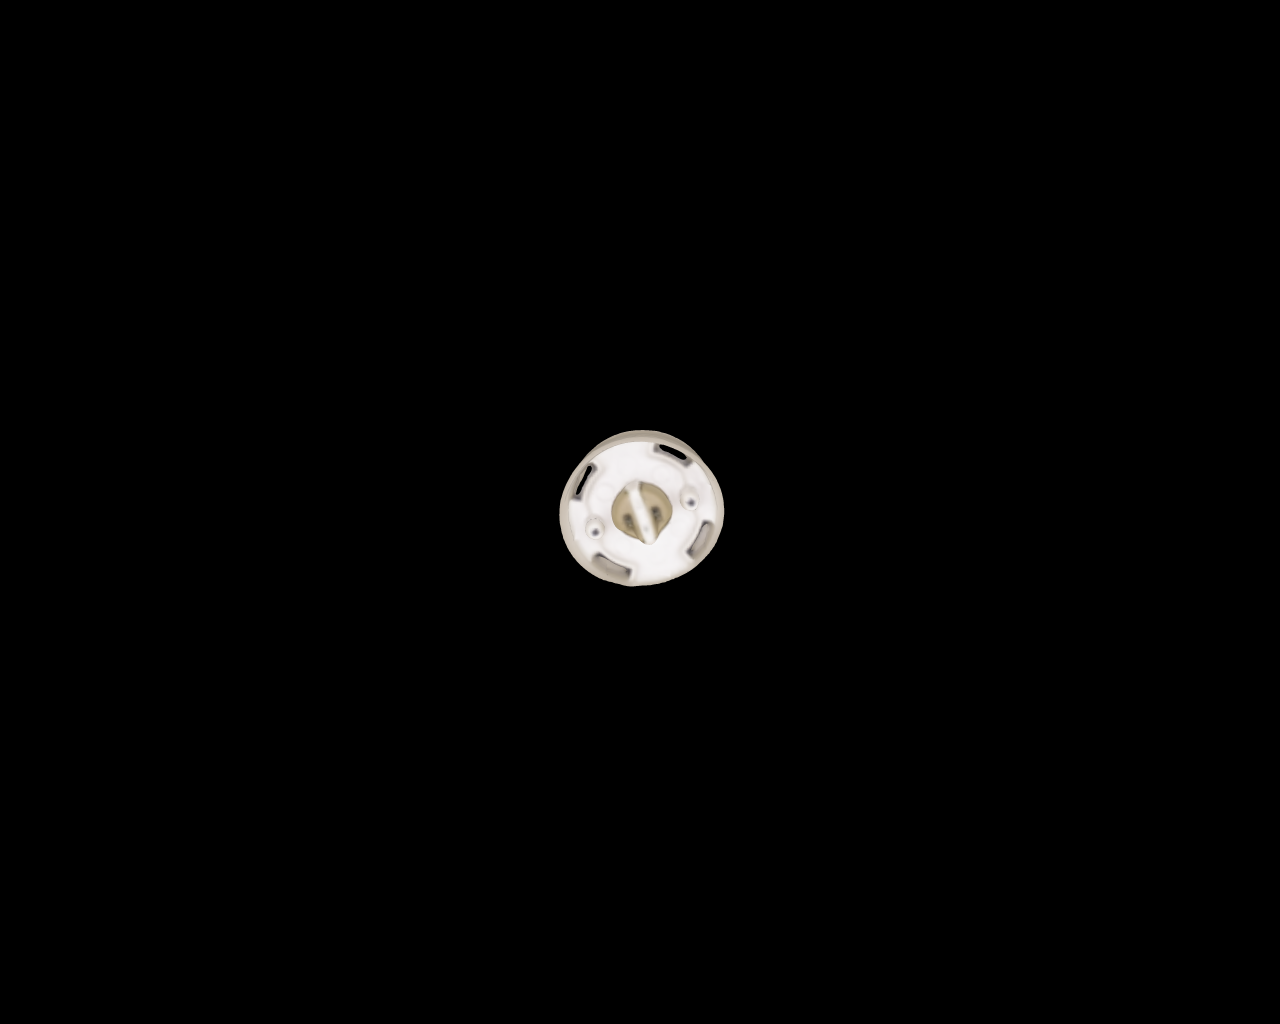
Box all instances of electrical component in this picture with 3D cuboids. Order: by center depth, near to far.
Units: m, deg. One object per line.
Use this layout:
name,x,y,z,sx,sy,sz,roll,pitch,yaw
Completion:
electrical component,0.001,-0.003,0.650,0.099,0.099,0.064,0,16,0
